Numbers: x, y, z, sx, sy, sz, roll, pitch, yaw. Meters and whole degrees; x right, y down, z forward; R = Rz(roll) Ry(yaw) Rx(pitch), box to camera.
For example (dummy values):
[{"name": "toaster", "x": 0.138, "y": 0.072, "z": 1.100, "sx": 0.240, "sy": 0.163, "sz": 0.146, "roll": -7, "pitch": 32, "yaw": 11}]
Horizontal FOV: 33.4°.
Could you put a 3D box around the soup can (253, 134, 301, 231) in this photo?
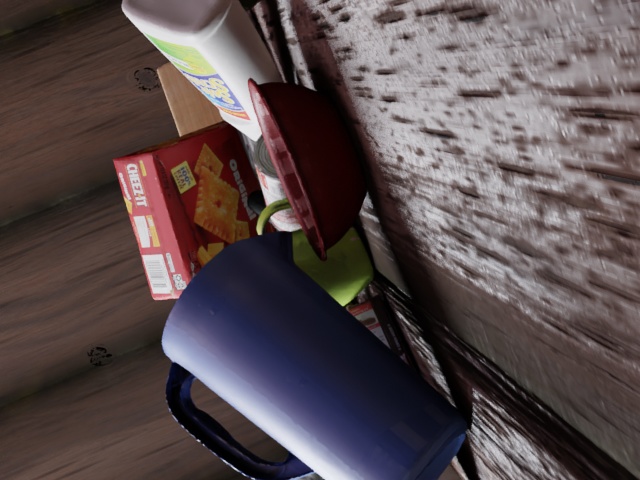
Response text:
[{"name": "soup can", "x": -0.025, "y": -0.058, "z": 1.031, "sx": 0.102, "sy": 0.068, "sz": 0.068, "roll": 78, "pitch": 168, "yaw": -58}]

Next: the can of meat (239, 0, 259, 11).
[{"name": "can of meat", "x": -0.097, "y": -0.259, "z": 0.985, "sx": 0.084, "sy": 0.057, "sz": 0.102, "roll": -133, "pitch": 20, "yaw": -67}]

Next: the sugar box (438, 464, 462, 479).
[{"name": "sugar box", "x": 0.073, "y": 0.195, "z": 0.985, "sx": 0.176, "sy": 0.048, "sz": 0.093, "roll": 34, "pitch": 164, "yaw": 53}]

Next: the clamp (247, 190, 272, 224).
[{"name": "clamp", "x": -0.008, "y": 0.001, "z": 1.149, "sx": 0.120, "sy": 0.039, "sz": 0.172, "roll": 42, "pitch": 172, "yaw": -28}]

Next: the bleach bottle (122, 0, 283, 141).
[{"name": "bleach bottle", "x": -0.077, "y": -0.153, "z": 0.978, "sx": 0.103, "sy": 0.068, "sz": 0.250, "roll": 23, "pitch": 167, "yaw": 30}]

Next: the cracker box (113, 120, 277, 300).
[{"name": "cracker box", "x": -0.117, "y": -0.045, "z": 1.212, "sx": 0.072, "sy": 0.213, "sz": 0.164, "roll": -4, "pitch": 105, "yaw": 40}]

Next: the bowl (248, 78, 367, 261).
[{"name": "bowl", "x": -0.005, "y": -0.067, "z": 0.876, "sx": 0.162, "sy": 0.055, "sz": 0.162, "roll": 157, "pitch": 90, "yaw": -84}]

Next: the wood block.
[{"name": "wood block", "x": -0.135, "y": -0.150, "z": 1.447, "sx": 0.206, "sy": 0.090, "sz": 0.090, "roll": 69, "pitch": -169, "yaw": 18}]

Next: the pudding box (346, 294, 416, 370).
[{"name": "pudding box", "x": 0.059, "y": 0.110, "z": 1.044, "sx": 0.113, "sy": 0.039, "sz": 0.090, "roll": 86, "pitch": 160, "yaw": -73}]

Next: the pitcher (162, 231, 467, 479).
[{"name": "pitcher", "x": -0.009, "y": 0.123, "z": 0.878, "sx": 0.243, "sy": 0.144, "sz": 0.149, "roll": 38, "pitch": 142, "yaw": 20}]
